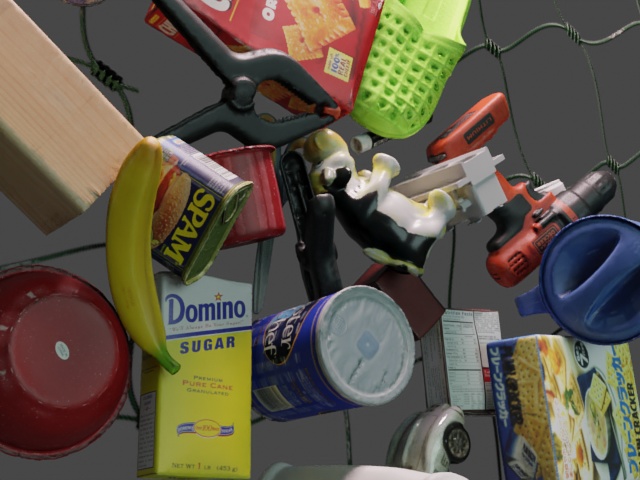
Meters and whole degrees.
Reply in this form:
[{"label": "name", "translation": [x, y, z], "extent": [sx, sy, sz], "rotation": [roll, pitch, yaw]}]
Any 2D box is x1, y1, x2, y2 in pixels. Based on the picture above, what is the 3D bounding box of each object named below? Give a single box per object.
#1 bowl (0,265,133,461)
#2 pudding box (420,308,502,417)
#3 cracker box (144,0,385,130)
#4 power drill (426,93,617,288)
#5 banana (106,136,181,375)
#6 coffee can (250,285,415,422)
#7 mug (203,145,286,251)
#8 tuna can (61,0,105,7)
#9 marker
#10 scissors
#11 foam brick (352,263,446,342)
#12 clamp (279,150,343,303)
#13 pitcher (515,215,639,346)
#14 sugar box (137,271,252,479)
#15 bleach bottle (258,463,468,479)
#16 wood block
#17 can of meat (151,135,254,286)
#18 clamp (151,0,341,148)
[{"label": "bowl", "translation": [-0.214, 0.093, 0.856], "extent": [0.161, 0.055, 0.162], "rotation": [11, 70, -32]}, {"label": "pudding box", "translation": [0.150, 0.129, 1.119], "extent": [0.089, 0.039, 0.113], "rotation": [6, 71, -35]}, {"label": "cracker box", "translation": [-0.045, -0.236, 1.066], "extent": [0.213, 0.072, 0.164], "rotation": [30, 61, -25]}, {"label": "power drill", "translation": [0.223, -0.068, 1.188], "extent": [0.184, 0.057, 0.187], "rotation": [-40, 97, -14]}, {"label": "banana", "translation": [-0.145, 0.010, 0.870], "extent": [0.037, 0.070, 0.198], "rotation": [-31, 122, -55]}, {"label": "coffee can", "translation": [0.002, 0.105, 0.953], "extent": [0.102, 0.141, 0.103], "rotation": [11, 70, -33]}, {"label": "mug", "translation": [-0.089, -0.034, 0.969], "extent": [0.117, 0.093, 0.081], "rotation": [-11, 88, -21]}, {"label": "tuna can", "translation": [-0.218, -0.259, 0.973], "extent": [0.086, 0.034, 0.086], "rotation": [11, 70, -33]}, {"label": "marker", "translation": [0.080, -0.120, 1.155], "extent": [0.120, 0.020, 0.020], "rotation": [-26, 92, -38]}, {"label": "scissors", "translation": [-0.034, -0.026, 1.047], "extent": [0.096, 0.016, 0.202], "rotation": [2, 75, -35]}, {"label": "foam brick", "translation": [0.076, 0.062, 1.076], "extent": [0.078, 0.053, 0.051], "rotation": [52, 53, -10]}, {"label": "clamp", "translation": [-0.007, 0.001, 1.009], "extent": [0.039, 0.171, 0.120], "rotation": [-9, 36, -7]}, {"label": "pitcher", "translation": [0.327, 0.041, 1.184], "extent": [0.242, 0.149, 0.145], "rotation": [-2, 117, -64]}, {"label": "sugar box", "translation": [-0.107, 0.119, 0.931], "extent": [0.093, 0.048, 0.176], "rotation": [10, 71, -33]}, {"label": "bleach bottle", "translation": [0.047, 0.222, 0.880], "extent": [0.102, 0.251, 0.068], "rotation": [40, 56, -20]}, {"label": "wood block", "translation": [-0.253, -0.114, 0.869], "extent": [0.206, 0.090, 0.090], "rotation": [48, 55, -15]}, {"label": "can of meat", "translation": [-0.118, -0.027, 0.907], "extent": [0.084, 0.102, 0.057], "rotation": [33, 19, 9]}, {"label": "clamp", "translation": [-0.083, -0.126, 0.987], "extent": [0.209, 0.036, 0.164], "rotation": [15, 93, -25]}]
